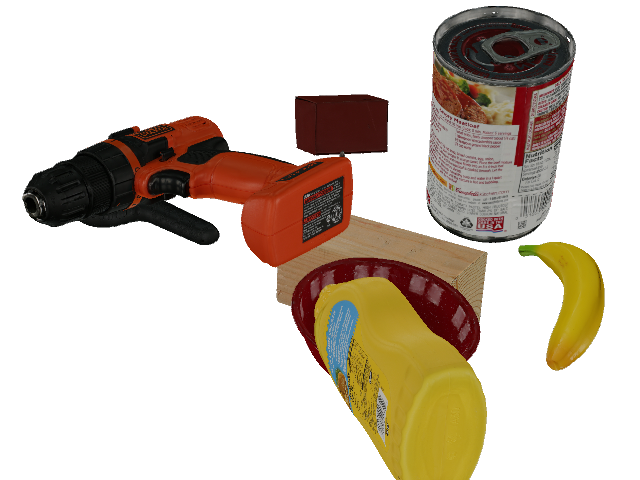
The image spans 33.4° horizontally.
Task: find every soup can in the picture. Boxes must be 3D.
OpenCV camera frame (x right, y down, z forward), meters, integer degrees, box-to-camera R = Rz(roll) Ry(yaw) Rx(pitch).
[{"bbox_3d":[0.089,-0.057,0.543,0.068,0.102,0.068,-1,42,1],"label":"soup can"}]

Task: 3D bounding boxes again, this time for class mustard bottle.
[{"bbox_3d":[0.040,0.079,0.702,0.058,0.096,0.192,-9,27,-18],"label":"mustard bottle"}]

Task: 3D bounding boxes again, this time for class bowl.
[{"bbox_3d":[0.052,0.083,0.910,0.162,0.055,0.162,7,34,-5],"label":"bowl"}]

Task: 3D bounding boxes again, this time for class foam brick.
[{"bbox_3d":[0.020,-0.112,1.026,0.078,0.051,0.053,-4,16,-21],"label":"foam brick"}]

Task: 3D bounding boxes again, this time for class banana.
[{"bbox_3d":[0.235,0.053,1.008,0.070,0.037,0.197,-28,25,17],"label":"banana"}]

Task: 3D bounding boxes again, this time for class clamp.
[{"bbox_3d":[-0.177,-0.052,1.042,0.171,0.039,0.120,9,40,-4],"label":"clamp"}]

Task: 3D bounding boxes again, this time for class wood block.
[{"bbox_3d":[0.062,0.040,1.145,0.206,0.091,0.090,17,29,28],"label":"wood block"}]

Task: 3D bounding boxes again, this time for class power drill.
[{"bbox_3d":[-0.086,-0.037,0.748,0.188,0.057,0.184,18,30,31],"label":"power drill"}]
